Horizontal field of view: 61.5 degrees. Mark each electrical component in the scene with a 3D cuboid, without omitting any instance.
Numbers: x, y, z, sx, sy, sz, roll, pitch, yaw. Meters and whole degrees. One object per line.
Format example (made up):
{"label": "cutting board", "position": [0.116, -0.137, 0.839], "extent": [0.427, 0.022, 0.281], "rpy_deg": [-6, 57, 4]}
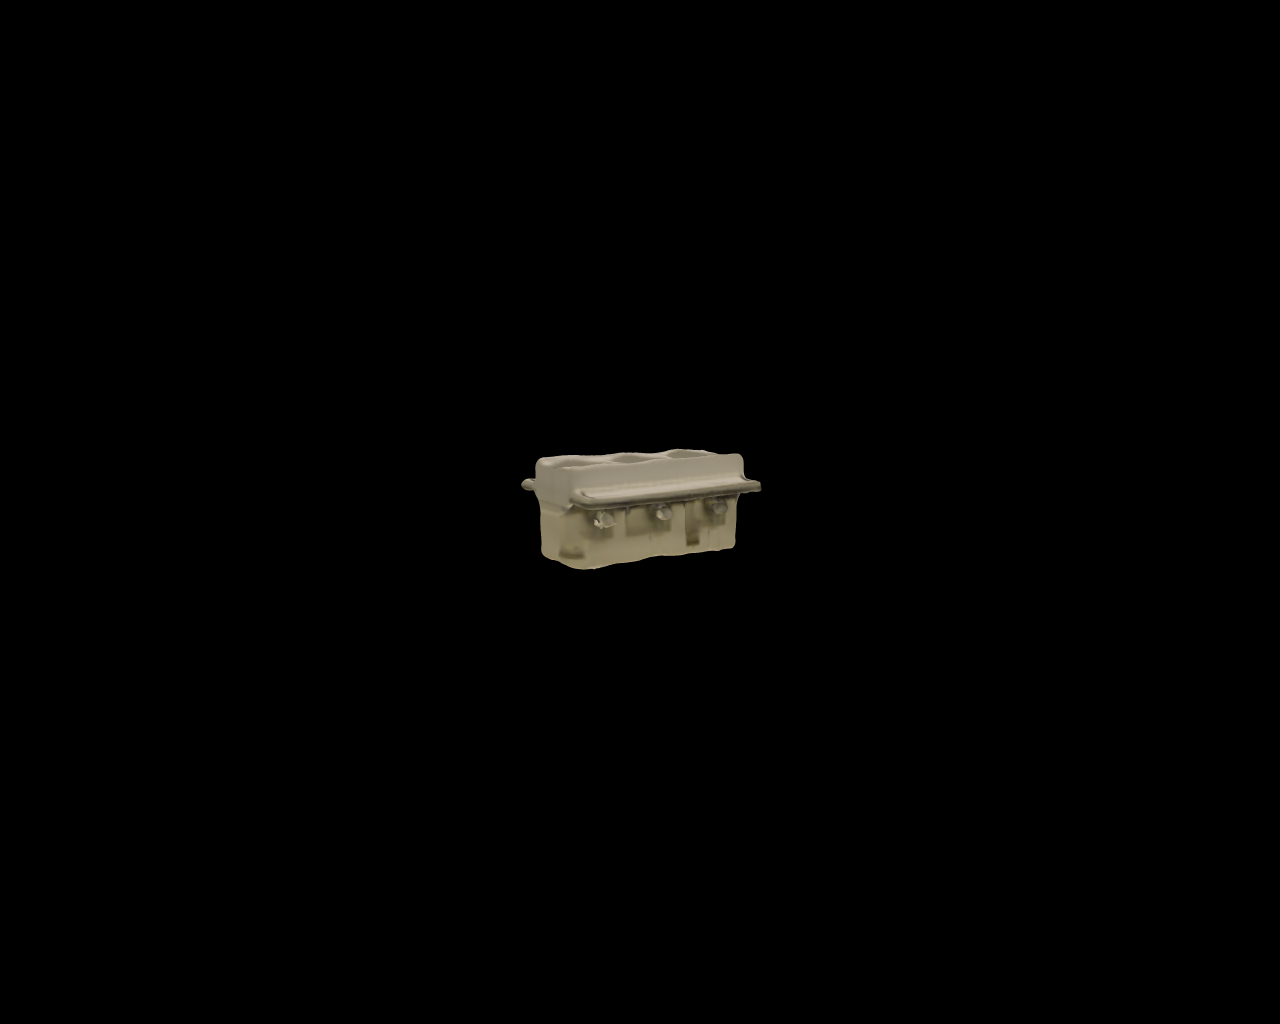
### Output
{"label": "electrical component", "position": [0.001, -0.003, 0.650], "extent": [0.121, 0.063, 0.079], "rpy_deg": [-6, 11, -32]}
